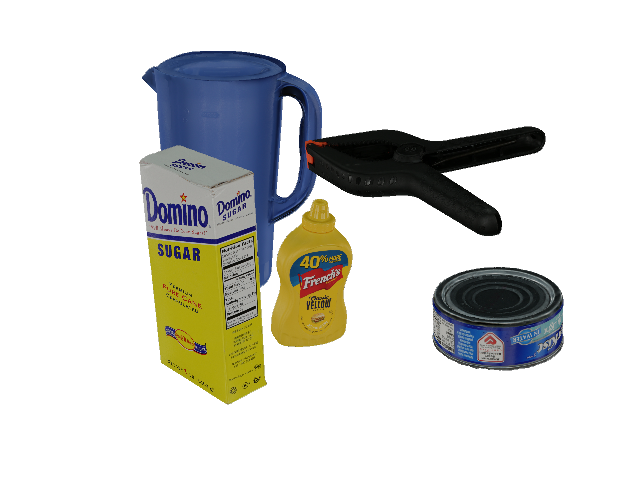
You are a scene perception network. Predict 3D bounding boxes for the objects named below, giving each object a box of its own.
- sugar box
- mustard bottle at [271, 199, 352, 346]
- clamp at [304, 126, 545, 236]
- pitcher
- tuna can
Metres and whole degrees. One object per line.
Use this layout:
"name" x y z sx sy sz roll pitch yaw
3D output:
"sugar box" -0.088 0.025 0.799 0.048 0.176 0.093 -24 31 -36
"mustard bottle" -0.008 0.038 1.339 0.096 0.192 0.058 -5 27 -21
"clamp" 0.089 -0.069 0.943 0.210 0.036 0.164 13 36 28
"pitcher" -0.093 -0.068 1.103 0.144 0.243 0.149 -11 25 -28
"tuna can" 0.116 0.049 0.700 0.086 0.034 0.086 -4 23 1
